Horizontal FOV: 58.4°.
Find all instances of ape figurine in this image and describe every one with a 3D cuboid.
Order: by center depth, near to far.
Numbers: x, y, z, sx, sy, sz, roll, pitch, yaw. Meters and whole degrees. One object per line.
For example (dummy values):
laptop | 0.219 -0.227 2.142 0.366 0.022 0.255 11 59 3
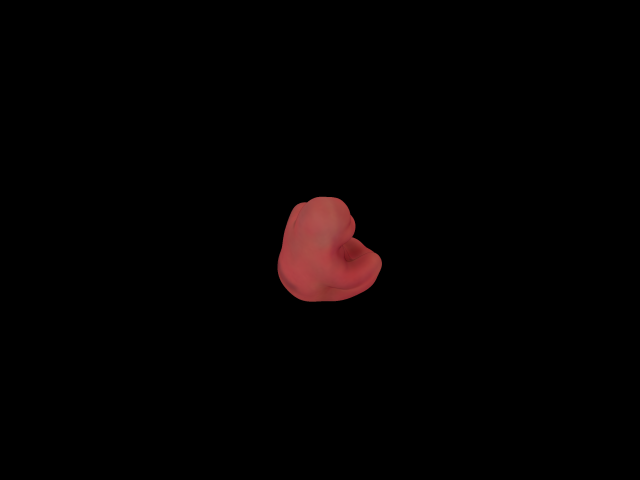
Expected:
ape figurine | 0.004 0.001 0.400 0.076 0.092 0.077 -26 69 -10
